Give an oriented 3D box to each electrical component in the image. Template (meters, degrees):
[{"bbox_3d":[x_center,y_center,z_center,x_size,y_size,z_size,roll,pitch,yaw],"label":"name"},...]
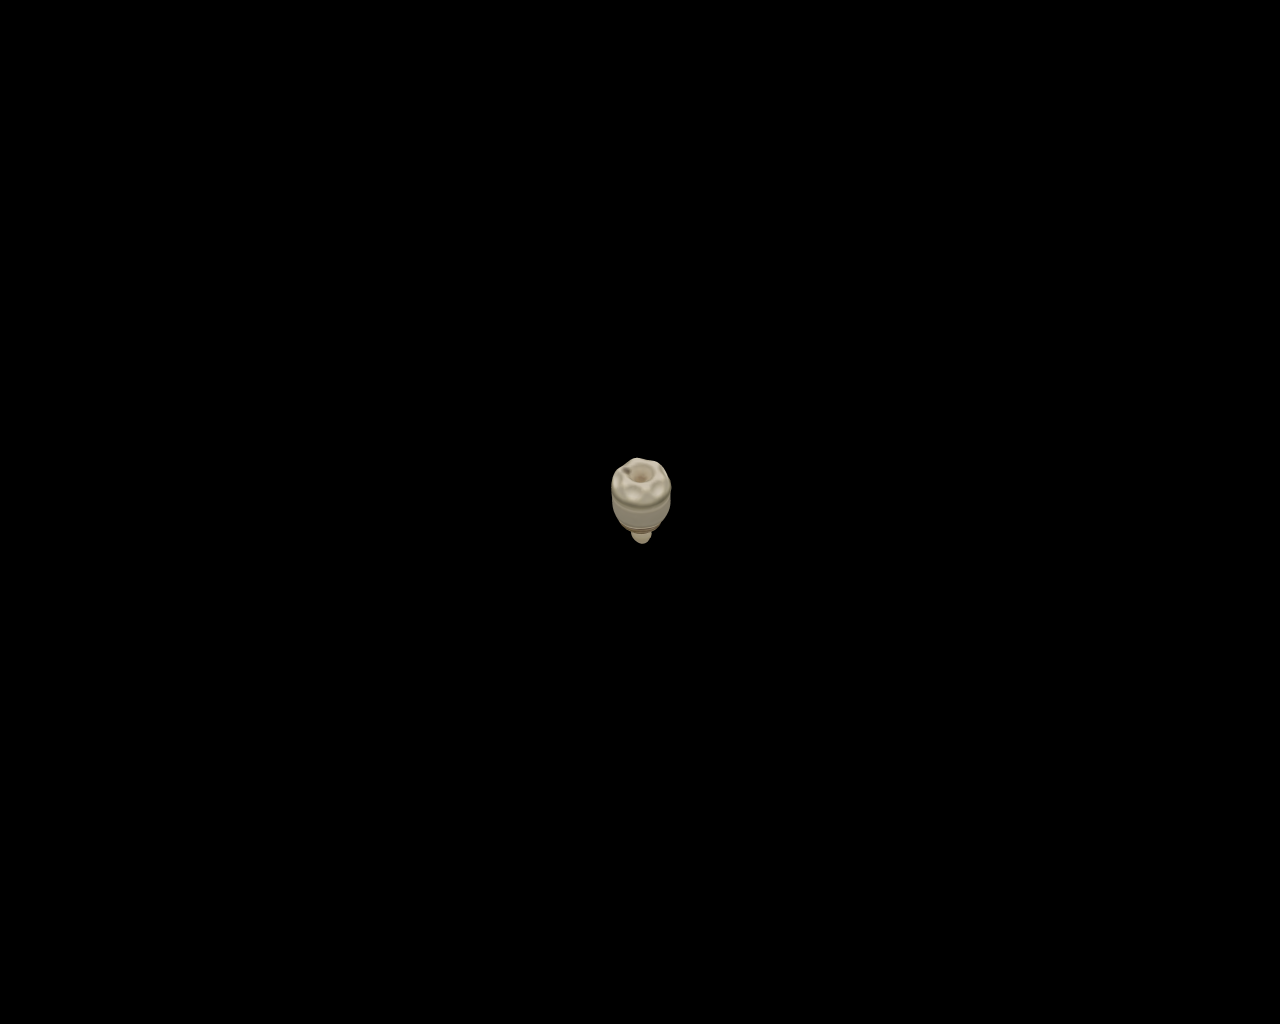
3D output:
[{"bbox_3d":[0.001,-0.003,0.650,0.035,0.035,0.061,0,-43,0],"label":"electrical component"}]
